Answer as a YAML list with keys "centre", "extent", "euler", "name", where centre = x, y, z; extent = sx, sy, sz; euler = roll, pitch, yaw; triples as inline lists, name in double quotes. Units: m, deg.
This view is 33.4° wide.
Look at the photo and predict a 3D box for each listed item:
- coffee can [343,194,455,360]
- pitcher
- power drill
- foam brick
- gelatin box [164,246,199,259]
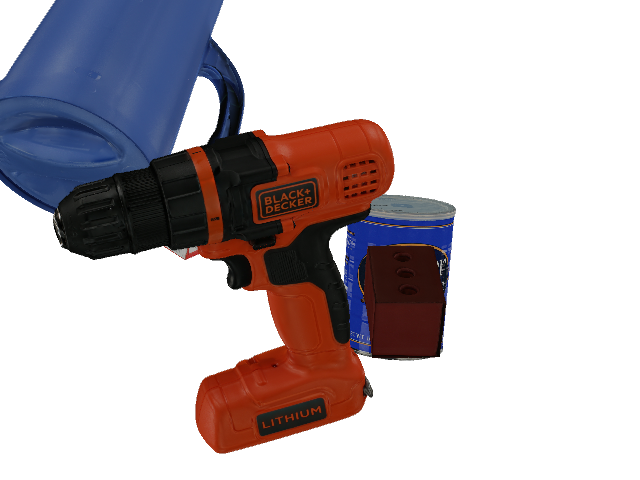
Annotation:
- centre: [0.073, 0.033, 1.026]
  extent: [0.103, 0.140, 0.103]
  euler: [3, 11, -1]
  name: "coffee can"
- centre: [-0.140, -0.137, 0.802]
  extent: [0.145, 0.242, 0.149]
  euler: [-3, -39, 26]
  name: "pitcher"
- centre: [-0.044, 0.030, 0.602]
  extent: [0.184, 0.188, 0.057]
  euler: [-13, 35, -13]
  name: "power drill"
- centre: [0.062, 0.045, 0.796]
  extent: [0.053, 0.051, 0.078]
  euler: [-1, 32, -3]
  name: "foam brick"
- centre: [-0.132, -0.022, 1.035]
  extent: [0.089, 0.030, 0.073]
  euler: [30, 37, 33]
  name: "gelatin box"
